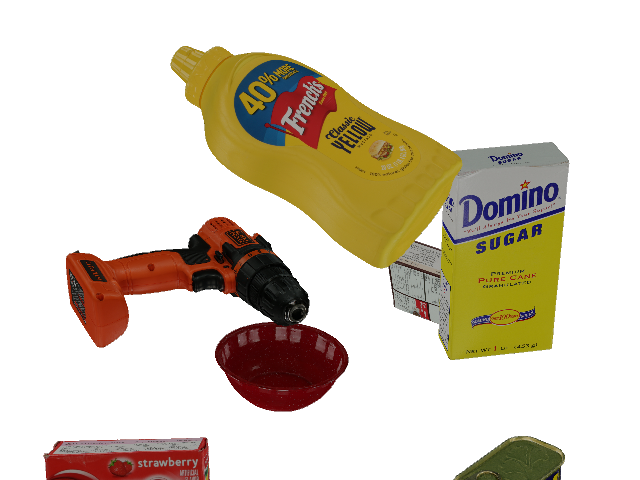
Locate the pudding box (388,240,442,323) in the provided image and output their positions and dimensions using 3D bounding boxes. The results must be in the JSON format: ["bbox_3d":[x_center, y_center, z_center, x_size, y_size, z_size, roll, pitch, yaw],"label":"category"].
[{"bbox_3d":[0.130,0.051,1.138,0.114,0.039,0.090,18,-35,23],"label":"pudding box"}]

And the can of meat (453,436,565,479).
[{"bbox_3d":[0.160,0.227,0.895,0.101,0.084,0.058,-24,28,-38],"label":"can of meat"}]

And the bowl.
[{"bbox_3d":[-0.048,0.160,1.298,0.162,0.055,0.162,3,24,-1],"label":"bowl"}]

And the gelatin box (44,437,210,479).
[{"bbox_3d":[-0.106,0.149,0.592,0.089,0.073,0.030,-2,5,1],"label":"gelatin box"}]

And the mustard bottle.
[{"bbox_3d":[-0.013,-0.066,0.665,0.192,0.058,0.096,33,50,12],"label":"mustard bottle"}]

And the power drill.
[{"bbox_3d":[-0.122,0.042,0.961,0.187,0.057,0.185,-11,26,-26],"label":"power drill"}]

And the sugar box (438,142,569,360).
[{"bbox_3d":[0.147,0.011,0.873,0.093,0.176,0.048,-6,31,-7],"label":"sugar box"}]
